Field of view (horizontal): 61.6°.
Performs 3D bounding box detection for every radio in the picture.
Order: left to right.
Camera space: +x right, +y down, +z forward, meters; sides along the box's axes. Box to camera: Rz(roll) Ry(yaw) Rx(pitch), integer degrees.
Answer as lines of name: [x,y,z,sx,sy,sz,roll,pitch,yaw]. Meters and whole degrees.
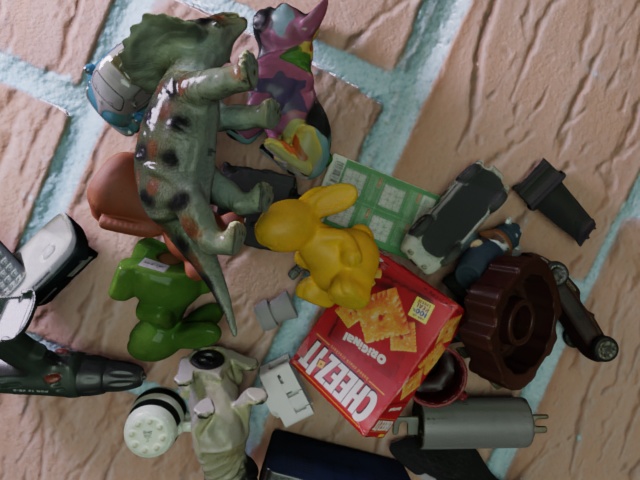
radio: [0.023,0.362,0.792,0.230,0.131,0.073,17,95,-6]

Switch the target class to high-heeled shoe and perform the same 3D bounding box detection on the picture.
high-heeled shoe: [0.223,0.397,0.856,0.249,0.086,0.145,16,126,12]

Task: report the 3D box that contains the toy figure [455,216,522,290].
toy figure: [0.249,0.016,0.787,0.058,0.154,0.064,22,130,31]

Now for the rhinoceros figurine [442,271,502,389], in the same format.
rhinoceros figurine: [0.246,0.133,0.813,0.112,0.073,0.190,-38,97,2]

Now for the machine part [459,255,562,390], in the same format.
machine part: [0.260,0.108,0.729,0.179,0.056,0.179,-8,102,-38]

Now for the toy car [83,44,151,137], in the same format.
toy car: [-0.248,-0.222,0.732,0.161,0.103,0.109,-41,98,3]

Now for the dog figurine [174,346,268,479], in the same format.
dog figurine: [-0.153,0.269,0.786,0.121,0.172,0.190,-1,117,-18]

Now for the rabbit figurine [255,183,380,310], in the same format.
rabbit figurine: [-0.001,-0.002,0.722,0.173,0.122,0.162,29,80,-24]

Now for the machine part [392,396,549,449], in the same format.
machine part: [0.232,0.279,0.825,0.243,0.079,0.079,1,96,-3]

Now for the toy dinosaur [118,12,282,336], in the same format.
toy dinosaur: [-0.157,-0.100,0.638,0.192,0.131,0.404,9,89,21]

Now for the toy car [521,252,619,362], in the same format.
toy car: [0.374,0.097,0.811,0.053,0.089,0.202,-35,95,0]

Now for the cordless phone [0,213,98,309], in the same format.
cordless phone: [-0.425,-0.002,0.754,0.146,0.089,0.184,-44,93,2]

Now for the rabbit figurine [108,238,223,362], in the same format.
rabbit figurine: [-0.218,0.100,0.777,0.159,0.121,0.170,13,113,-11]

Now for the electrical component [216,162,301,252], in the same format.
electrical component: [-0.085,-0.046,0.782,0.134,0.058,0.114,11,97,-4]

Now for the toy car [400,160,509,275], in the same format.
toy car: [0.200,-0.036,0.787,0.073,0.056,0.202,45,72,0]

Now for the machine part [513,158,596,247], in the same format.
machine part: [0.365,-0.054,0.821,0.084,0.039,0.139,-44,95,-4]

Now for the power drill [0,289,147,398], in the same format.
power drill: [-0.376,0.150,0.731,0.232,0.207,0.086,-2,57,4]

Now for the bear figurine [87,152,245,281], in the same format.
bear figurine: [-0.210,-0.035,0.734,0.196,0.132,0.120,32,80,-10]

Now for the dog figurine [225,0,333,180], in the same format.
dog figurine: [-0.031,-0.216,0.746,0.191,0.108,0.219,31,91,-5]

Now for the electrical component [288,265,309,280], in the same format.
electrical component: [-0.002,0.034,0.812,0.094,0.021,0.063,-45,97,1]
